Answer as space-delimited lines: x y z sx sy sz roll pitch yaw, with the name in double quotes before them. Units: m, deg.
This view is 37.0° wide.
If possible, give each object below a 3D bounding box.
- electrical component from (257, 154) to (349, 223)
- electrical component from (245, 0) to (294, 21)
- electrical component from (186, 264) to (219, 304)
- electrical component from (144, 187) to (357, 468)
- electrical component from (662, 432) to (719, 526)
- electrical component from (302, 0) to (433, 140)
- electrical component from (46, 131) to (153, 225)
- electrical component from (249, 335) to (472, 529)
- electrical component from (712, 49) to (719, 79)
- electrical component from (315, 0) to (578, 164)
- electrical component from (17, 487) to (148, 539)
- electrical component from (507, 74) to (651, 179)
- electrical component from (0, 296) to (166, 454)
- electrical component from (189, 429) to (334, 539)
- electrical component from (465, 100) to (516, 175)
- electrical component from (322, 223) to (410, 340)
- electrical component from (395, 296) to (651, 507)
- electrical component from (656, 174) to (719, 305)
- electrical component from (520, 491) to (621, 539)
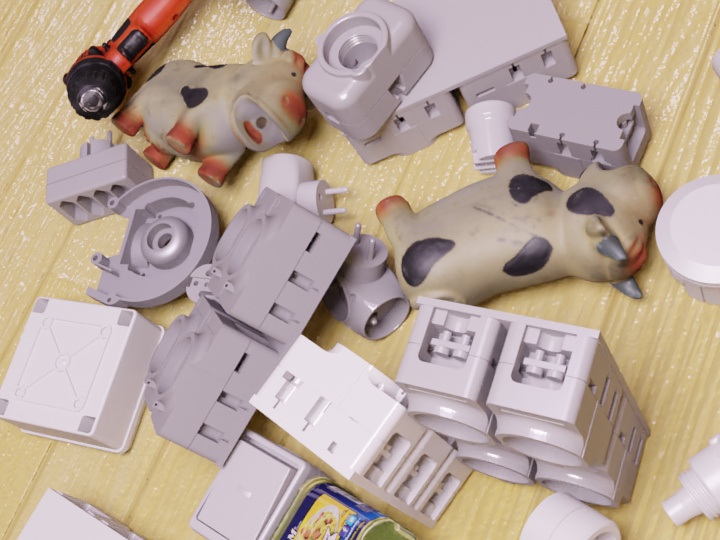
"electrical component" -0.046 -0.053 0.872 0.079 0.044 0.077 -5 64 22
"electrical component" -0.086 -0.280 1.003 0.079 0.044 0.077 19 74 31
"electrical component" -0.113 0.020 0.865 0.040 0.046 0.040 -10 62 19
"electrical component" -0.089 0.034 0.788 0.186 0.060 0.105 -59 20 1
"electrical component" 0.217 0.134 0.665 0.062 0.048 0.048 -38 56 11
"electrical component" 0.005 -0.156 0.818 0.054 0.059 0.095 33 82 32
"electrical component" -0.235 -0.092 0.974 0.083 0.047 0.075 -16 60 16
"electrical component" 0.009 0.105 0.706 0.089 0.150 0.061 32 82 32
"electrical component" 0.288 -0.126 0.762 0.043 0.043 0.081 -26 58 10
"electrical component" 0.069 -0.171 0.871 0.186 0.060 0.105 -22 59 12
"electrical component" -0.183 0.236 0.779 0.150 0.061 0.089 22 76 31
"electrical component" 0.164 -0.103 0.798 0.089 0.055 0.050 17 73 30
"electrical component" -0.227 0.084 0.877 0.109 0.056 0.108 6 68 26
"electrical component" -0.074 0.170 0.764 0.062 0.061 0.096 24 77 31
"electrical component" 0.103 -0.102 0.835 0.040 0.040 0.046 -10 67 19
"electrical component" 0.000 0.000 0.808 0.044 0.079 0.077 -22 51 -27
"electrical component" 0.103 0.088 0.652 0.105 0.186 0.060 10 70 28
"electrical component" 0.243 -0.020 0.725 0.080 0.051 0.080 -10 62 19
"electrical component" 0.098 0.200 0.669 0.074 0.052 0.138 28 91 44
